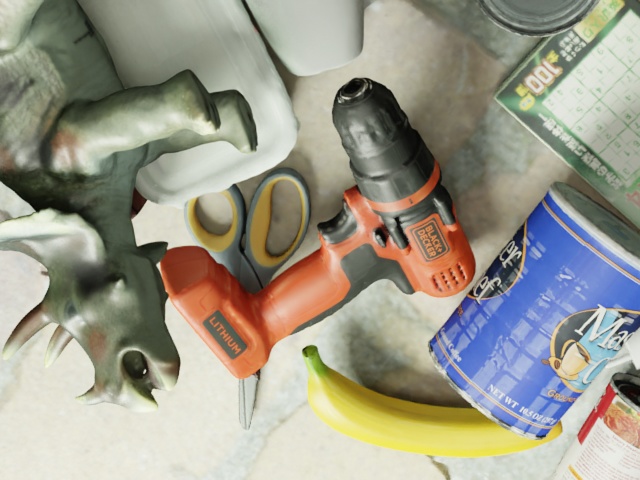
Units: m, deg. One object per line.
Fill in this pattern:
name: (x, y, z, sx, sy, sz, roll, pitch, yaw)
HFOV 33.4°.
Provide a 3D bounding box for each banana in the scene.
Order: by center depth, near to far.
banana: (0.072, 0.128, 0.766, 0.197, 0.037, 0.070, 15, 143, -9)

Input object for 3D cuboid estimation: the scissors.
scissors: (-0.066, 0.037, 0.757, 0.096, 0.016, 0.202, 19, 109, -4)

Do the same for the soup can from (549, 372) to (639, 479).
soup can: (0.215, 0.156, 0.765, 0.068, 0.068, 0.102, 24, 109, -7)

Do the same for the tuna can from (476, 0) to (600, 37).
tuna can: (0.135, -0.169, 0.660, 0.086, 0.033, 0.086, 2, 102, 9)

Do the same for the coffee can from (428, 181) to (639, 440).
coffee can: (0.154, 0.047, 0.708, 0.102, 0.103, 0.140, 33, 107, -10)

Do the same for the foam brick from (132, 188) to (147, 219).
foam brick: (-0.161, -0.038, 0.714, 0.053, 0.051, 0.078, -36, 105, 14)

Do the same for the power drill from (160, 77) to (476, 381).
power drill: (-0.005, 0.001, 0.686, 0.188, 0.057, 0.184, -27, 130, 6)
